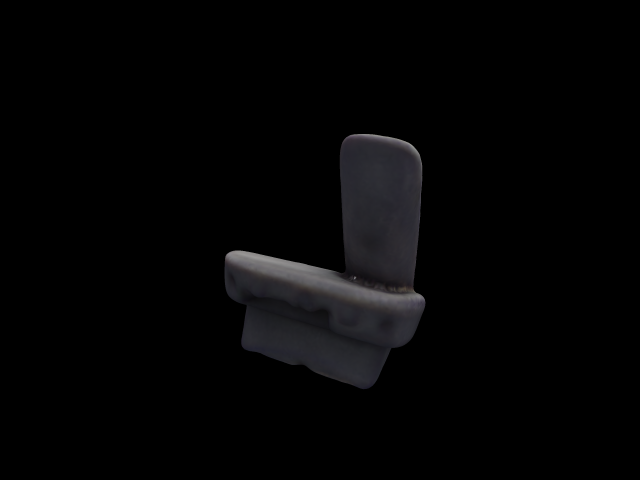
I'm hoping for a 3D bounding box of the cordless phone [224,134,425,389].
[{"bbox_3d":[0.004,0.001,0.400,0.147,0.185,0.094,11,39,14],"label":"cordless phone"}]
